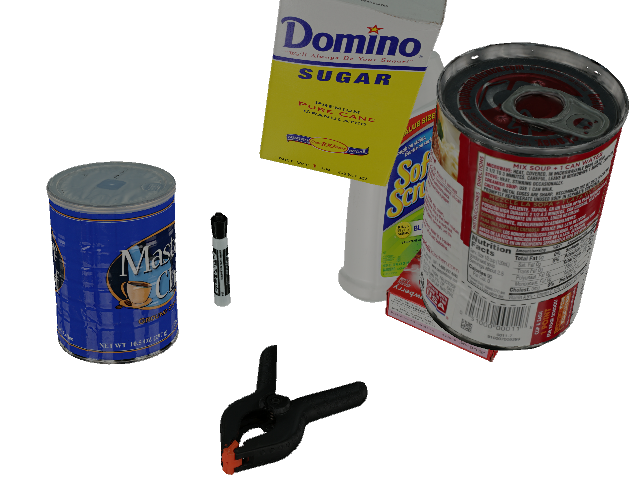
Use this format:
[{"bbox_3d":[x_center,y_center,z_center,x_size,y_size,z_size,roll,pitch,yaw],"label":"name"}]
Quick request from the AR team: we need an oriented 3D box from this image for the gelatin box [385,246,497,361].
[{"bbox_3d":[0.103,0.040,0.783,0.089,0.030,0.073,23,47,22],"label":"gelatin box"}]

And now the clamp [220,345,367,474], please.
[{"bbox_3d":[-0.048,0.160,1.034,0.120,0.039,0.171,20,33,35],"label":"clamp"}]

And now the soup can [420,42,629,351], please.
[{"bbox_3d":[0.075,-0.015,0.412,0.068,0.102,0.068,0,42,0],"label":"soup can"}]

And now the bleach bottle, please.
[{"bbox_3d":[0.069,-0.074,0.982,0.102,0.251,0.068,-11,24,-26],"label":"bleach bottle"}]

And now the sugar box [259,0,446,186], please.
[{"bbox_3d":[0.015,-0.103,0.662,0.093,0.048,0.176,12,-26,0],"label":"sugar box"}]

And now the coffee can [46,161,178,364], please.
[{"bbox_3d":[-0.171,0.017,0.888,0.103,0.140,0.103,2,24,-1],"label":"coffee can"}]

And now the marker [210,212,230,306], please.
[{"bbox_3d":[-0.113,0.021,1.212,0.020,0.121,0.020,1,33,-1],"label":"marker"}]
